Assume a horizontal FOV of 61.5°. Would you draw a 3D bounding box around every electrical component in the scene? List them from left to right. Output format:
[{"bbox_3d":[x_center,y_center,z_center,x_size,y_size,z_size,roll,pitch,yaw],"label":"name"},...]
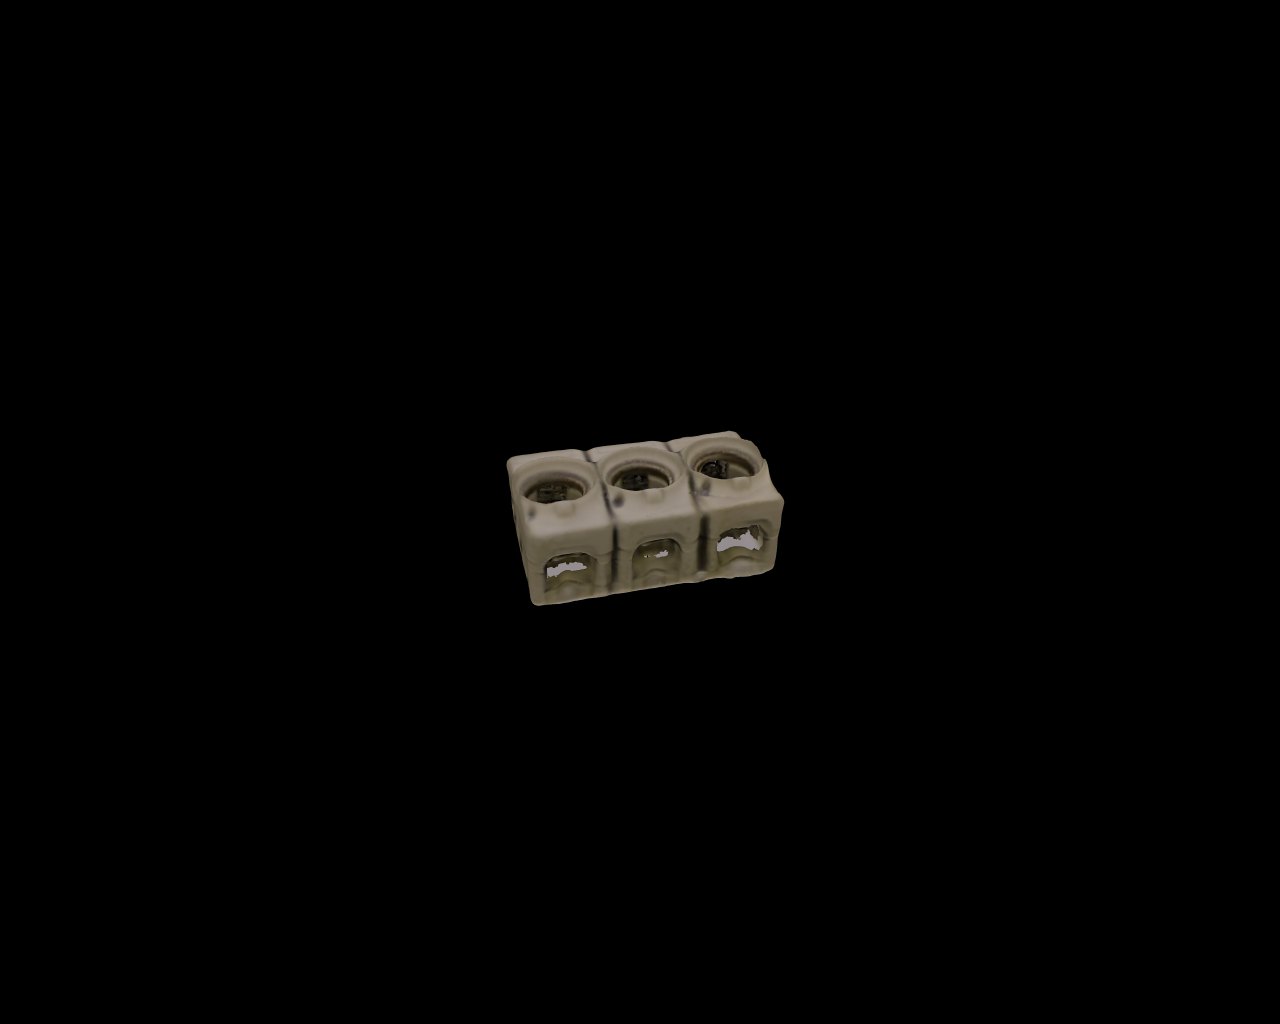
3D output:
[{"bbox_3d":[0.001,-0.003,0.650,0.150,0.061,0.090,-8,36,-11],"label":"electrical component"}]
